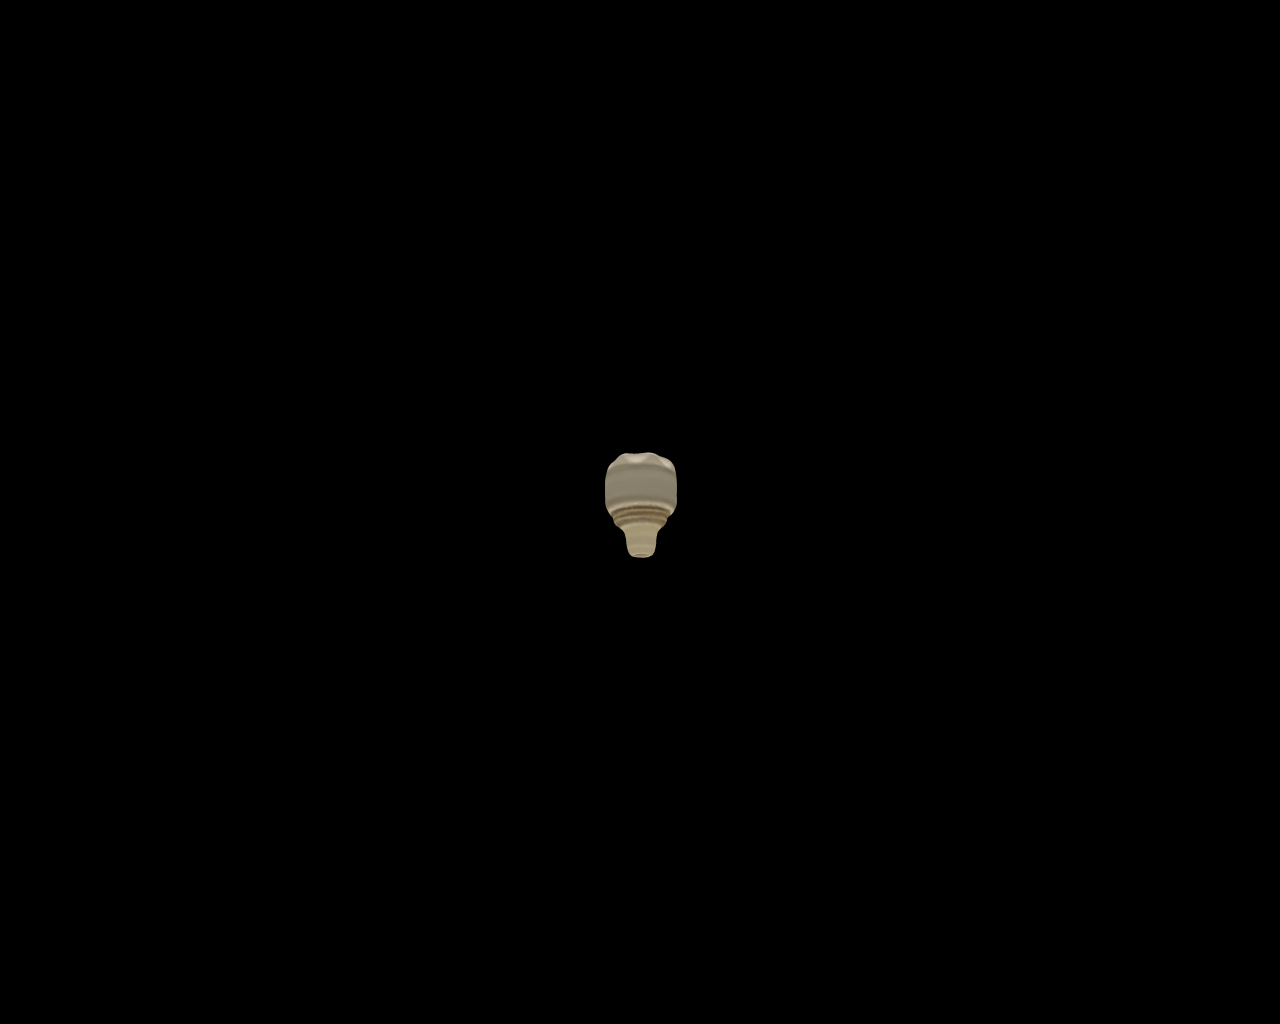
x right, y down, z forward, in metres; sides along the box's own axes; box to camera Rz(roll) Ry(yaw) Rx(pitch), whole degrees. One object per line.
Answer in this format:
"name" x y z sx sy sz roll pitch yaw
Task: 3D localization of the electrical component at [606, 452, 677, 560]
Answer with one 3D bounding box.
"electrical component" 0.001 -0.003 0.650 0.043 0.062 0.043 0 -16 0
